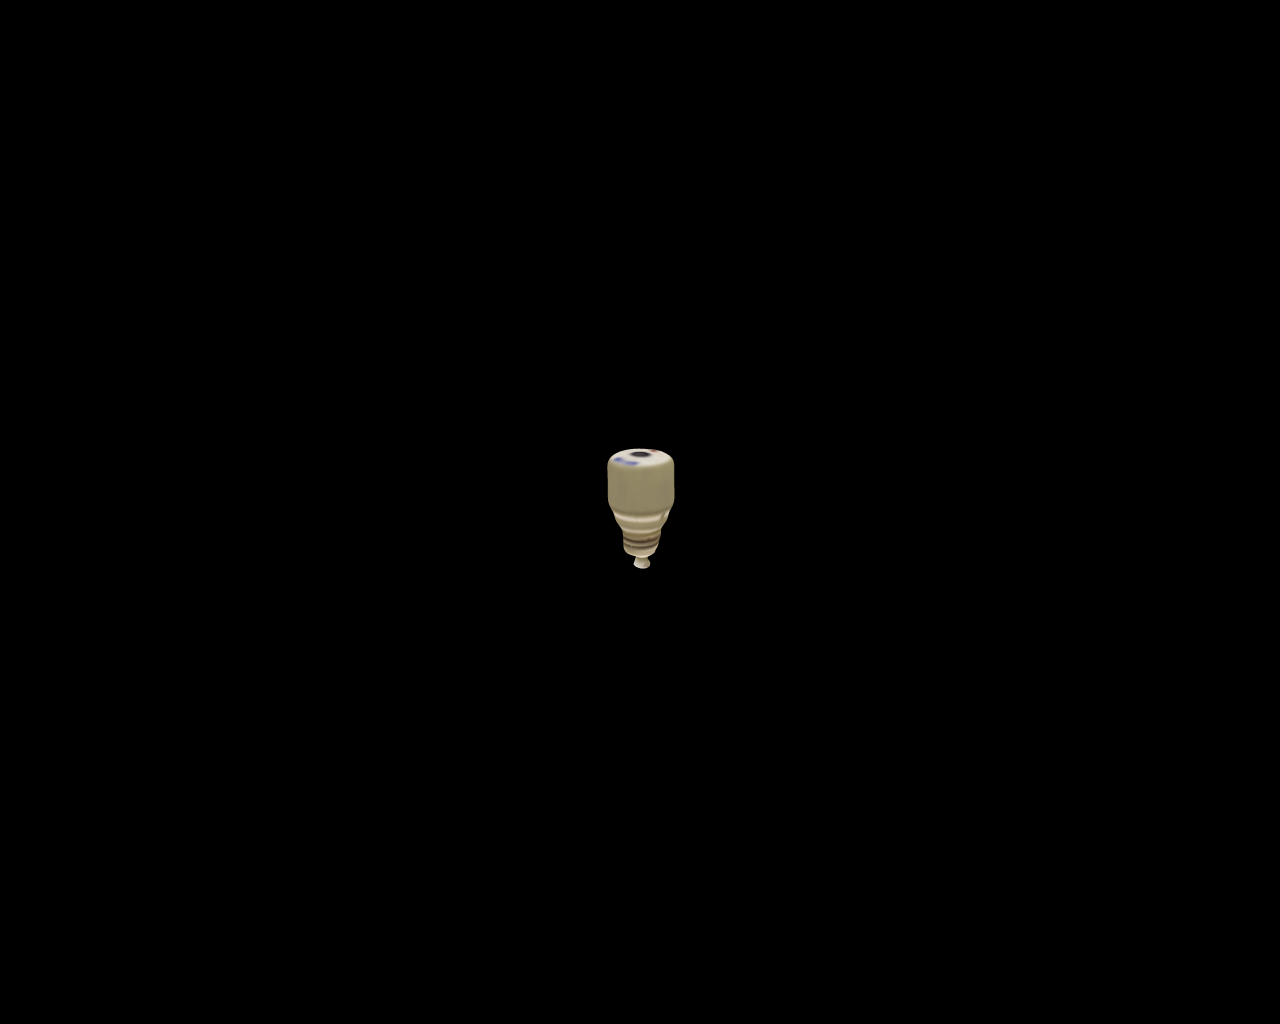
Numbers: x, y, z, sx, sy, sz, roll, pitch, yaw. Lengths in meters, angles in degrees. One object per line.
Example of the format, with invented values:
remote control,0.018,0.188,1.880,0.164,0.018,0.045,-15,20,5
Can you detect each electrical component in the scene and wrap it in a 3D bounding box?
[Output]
electrical component,0.001,-0.003,0.650,0.040,0.078,0.040,0,19,0
